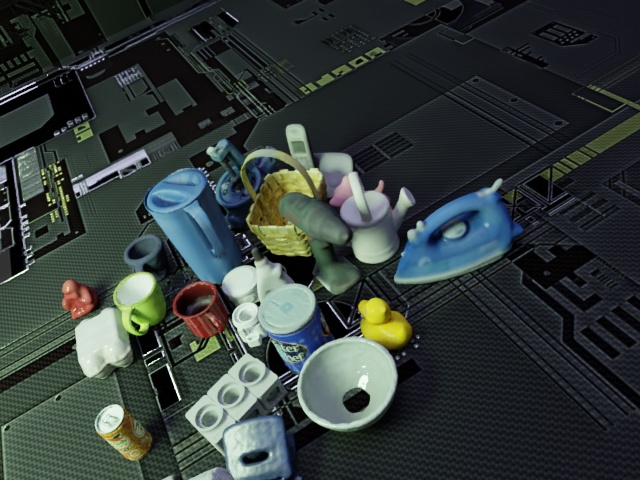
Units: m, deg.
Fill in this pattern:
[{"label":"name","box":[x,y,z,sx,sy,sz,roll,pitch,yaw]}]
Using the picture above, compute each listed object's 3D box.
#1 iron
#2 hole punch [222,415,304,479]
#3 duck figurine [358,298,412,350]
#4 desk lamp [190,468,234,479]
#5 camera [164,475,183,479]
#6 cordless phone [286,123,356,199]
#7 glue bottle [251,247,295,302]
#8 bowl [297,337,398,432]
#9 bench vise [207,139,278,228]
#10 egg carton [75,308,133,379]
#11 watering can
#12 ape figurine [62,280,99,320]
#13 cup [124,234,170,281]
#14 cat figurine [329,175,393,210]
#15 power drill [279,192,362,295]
[{"label":"iron","box":[0.245,-0.016,1.076,0.258,0.142,0.118,-25,43,-4]},{"label":"hole punch","box":[-0.091,0.338,0.889,0.108,0.091,0.101,-16,43,6]},{"label":"duck figurine","box":[0.111,0.141,1.012,0.104,0.086,0.078,23,58,38]},{"label":"desk lamp","box":[-0.160,0.389,0.774,0.203,0.214,0.117,-20,42,1]},{"label":"camera","box":[-0.247,0.438,0.843,0.143,0.101,0.136,-33,44,-12]},{"label":"cordless phone","box":[0.000,-0.185,1.314,0.147,0.185,0.094,0,47,22]},{"label":"glue bottle","box":[-0.094,0.075,1.097,0.078,0.173,0.037,-15,43,7]},{"label":"bowl","box":[0.052,0.246,0.937,0.167,0.075,0.167,-11,43,11]},{"label":"bench vise","box":[-0.186,-0.166,1.343,0.121,0.220,0.207,0,47,22]},{"label":"egg carton","box":[-0.442,0.210,1.176,0.107,0.070,0.150,-28,43,-7]},{"label":"watering can","box":[0.099,-0.056,1.137,0.173,0.194,0.100,-29,43,-8]},{"label":"ape figurine","box":[-0.545,0.126,1.286,0.077,0.092,0.076,10,51,30]},{"label":"cup","box":[-0.379,0.058,1.287,0.091,0.095,0.117,-15,43,7]},{"label":"cat figurine","box":[0.085,-0.091,1.234,0.127,0.118,0.067,-17,43,5]},{"label":"power drill","box":[0.010,0.004,1.101,0.076,0.209,0.228,-36,44,-15]}]
